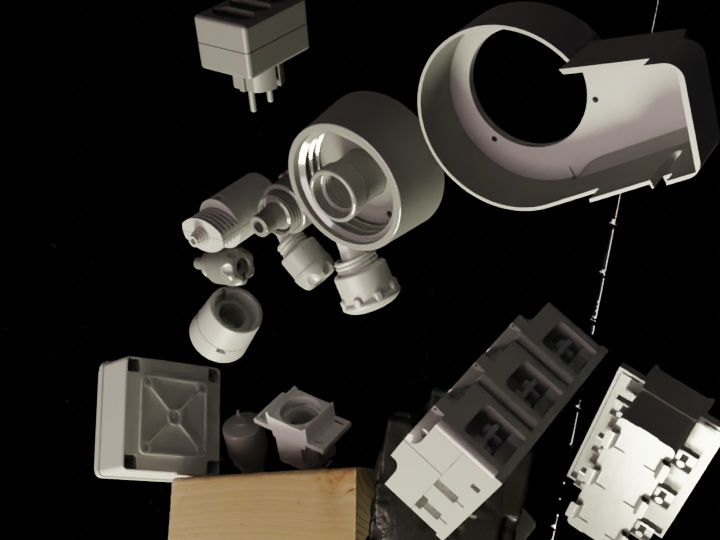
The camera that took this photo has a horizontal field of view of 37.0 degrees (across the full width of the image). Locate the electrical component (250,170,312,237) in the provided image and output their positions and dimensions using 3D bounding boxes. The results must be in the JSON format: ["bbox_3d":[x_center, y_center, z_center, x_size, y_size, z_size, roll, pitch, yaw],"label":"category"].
[{"bbox_3d":[-0.058,-0.047,0.824,0.048,0.062,0.048,24,132,28],"label":"electrical component"}]

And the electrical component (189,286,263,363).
[{"bbox_3d":[-0.118,0.047,0.955,0.055,0.055,0.047,45,136,7],"label":"electrical component"}]

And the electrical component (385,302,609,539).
[{"bbox_3d":[0.090,0.096,0.726,0.062,0.150,0.089,42,139,9],"label":"electrical component"}]

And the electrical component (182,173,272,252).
[{"bbox_3d":[-0.105,-0.041,0.857,0.043,0.081,0.043,24,132,29],"label":"electrical component"}]

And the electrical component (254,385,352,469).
[{"bbox_3d":[-0.051,0.147,0.977,0.081,0.042,0.063,19,134,33],"label":"electrical component"}]

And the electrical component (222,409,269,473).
[{"bbox_3d":[-0.109,0.175,1.051,0.040,0.040,0.078,16,128,34],"label":"electrical component"}]

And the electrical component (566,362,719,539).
[{"bbox_3d":[0.187,0.132,0.732,0.079,0.063,0.121,32,136,21],"label":"electrical component"}]

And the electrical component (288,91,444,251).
[{"bbox_3d":[-0.002,-0.065,0.760,0.108,0.060,0.108,24,133,28],"label":"electrical component"}]

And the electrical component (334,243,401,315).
[{"bbox_3d":[0.000,0.000,0.821,0.048,0.048,0.062,-13,103,46],"label":"electrical component"}]

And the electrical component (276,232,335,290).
[{"bbox_3d":[-0.049,-0.016,0.861,0.061,0.035,0.035,50,140,4],"label":"electrical component"}]

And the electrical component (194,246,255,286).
[{"bbox_3d":[-0.121,-0.005,0.935,0.061,0.035,0.035,5,122,43],"label":"electrical component"}]

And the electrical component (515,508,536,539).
[{"bbox_3d":[0.085,0.202,0.887,0.099,0.048,0.100,50,140,1],"label":"electrical component"}]

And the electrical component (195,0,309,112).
[{"bbox_3d":[-0.073,-0.150,0.759,0.047,0.066,0.076,20,130,31],"label":"electrical component"}]

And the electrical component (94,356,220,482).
[{"bbox_3d":[-0.191,0.143,1.020,0.056,0.109,0.108,-19,66,45],"label":"electrical component"}]
